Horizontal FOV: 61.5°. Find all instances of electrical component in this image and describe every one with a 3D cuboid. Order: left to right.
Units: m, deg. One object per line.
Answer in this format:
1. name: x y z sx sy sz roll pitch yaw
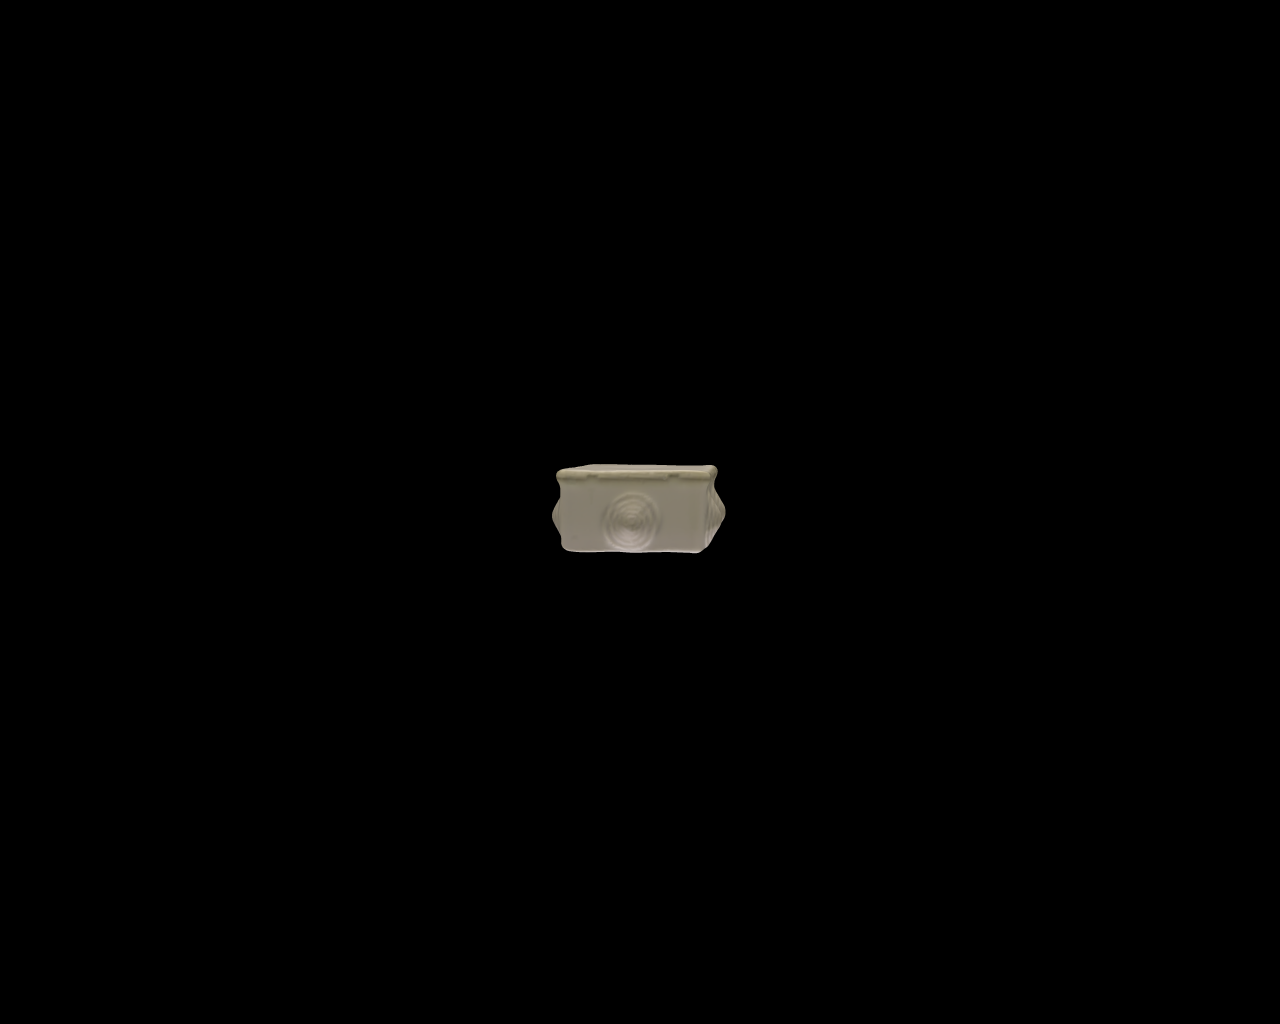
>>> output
1. electrical component: 0.001 -0.003 0.650 0.100 0.048 0.100 1 5 7
